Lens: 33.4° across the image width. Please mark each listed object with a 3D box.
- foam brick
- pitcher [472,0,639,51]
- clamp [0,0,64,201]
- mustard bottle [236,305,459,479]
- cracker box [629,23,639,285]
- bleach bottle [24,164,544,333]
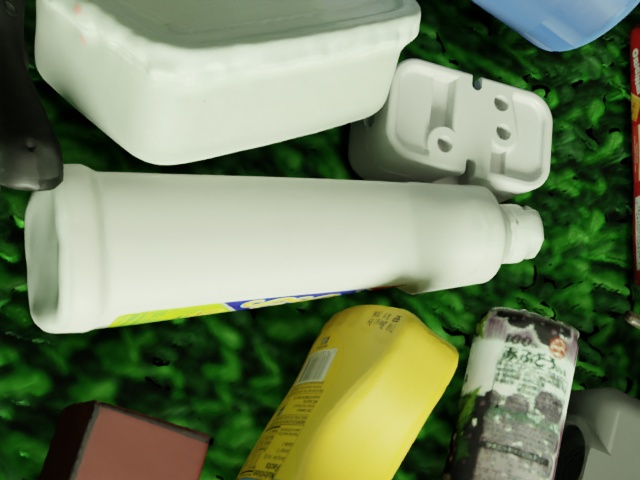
[{"bbox_3d":[-0.087,0.101,0.455,0.053,0.078,0.051,21,72,-17],"label":"foam brick"},{"bbox_3d":[0.076,-0.213,0.549,0.242,0.149,0.145,32,73,-23],"label":"pitcher"},{"bbox_3d":[-0.146,-0.062,0.453,0.036,0.165,0.210,3,55,-27],"label":"clamp"},{"bbox_3d":[-0.013,0.121,0.472,0.058,0.096,0.191,39,67,-13],"label":"mustard bottle"},{"bbox_3d":[0.295,-0.044,0.655,0.213,0.072,0.164,8,76,-23],"label":"cracker box"},{"bbox_3d":[-0.003,0.001,0.498,0.250,0.103,0.068,-3,84,-23],"label":"bleach bottle"}]
